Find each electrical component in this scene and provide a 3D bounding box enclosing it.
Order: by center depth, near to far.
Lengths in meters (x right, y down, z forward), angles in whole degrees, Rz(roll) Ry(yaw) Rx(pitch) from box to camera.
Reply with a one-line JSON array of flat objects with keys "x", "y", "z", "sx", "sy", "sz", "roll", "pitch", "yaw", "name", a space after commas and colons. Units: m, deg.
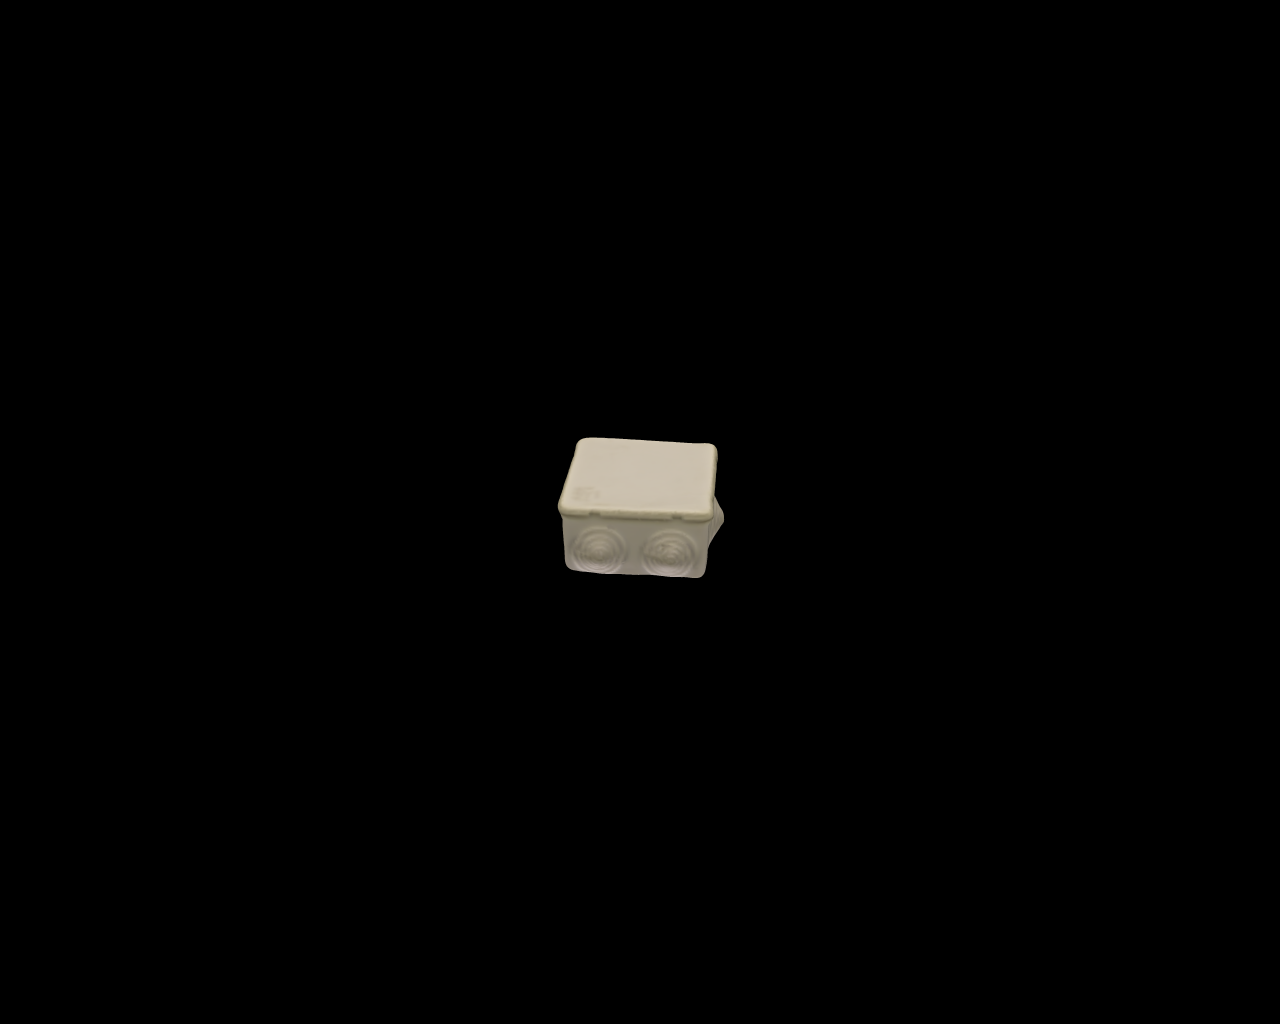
[{"x": 0.001, "y": -0.003, "z": 0.650, "sx": 0.100, "sy": 0.048, "sz": 0.100, "roll": 3, "pitch": 32, "yaw": 5, "name": "electrical component"}]
